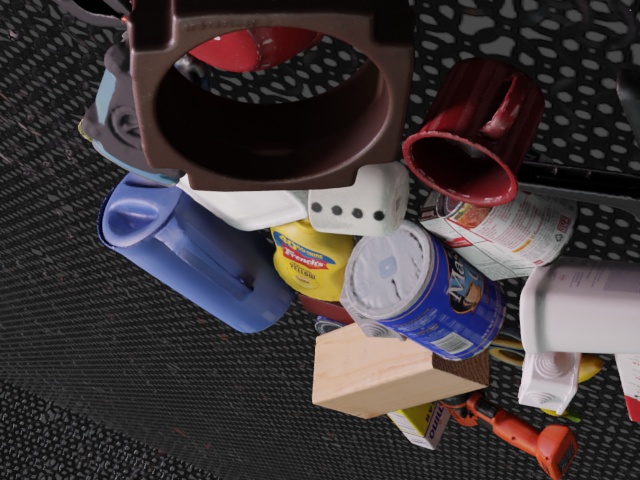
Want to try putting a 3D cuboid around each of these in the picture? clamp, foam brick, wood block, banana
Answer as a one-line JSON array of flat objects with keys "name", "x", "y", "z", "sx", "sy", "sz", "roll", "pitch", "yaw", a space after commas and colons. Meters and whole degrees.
[{"name": "clamp", "x": -0.236, "y": -0.233, "z": 0.954, "sx": 0.171, "sy": 0.039, "sz": 0.120, "roll": 31, "pitch": 159, "yaw": -10}, {"name": "foam brick", "x": 0.021, "y": 0.066, "z": 1.297, "sx": 0.078, "sy": 0.053, "sz": 0.051, "roll": 15, "pitch": 155, "yaw": 24}, {"name": "wood block", "x": 0.092, "y": 0.140, "z": 1.246, "sx": 0.090, "sy": 0.090, "sz": 0.207, "roll": 20, "pitch": 151, "yaw": -33}, {"name": "banana", "x": 0.283, "y": 0.169, "z": 1.252, "sx": 0.069, "sy": 0.037, "sz": 0.198, "roll": 2, "pitch": 155, "yaw": 7}, {"name": "clamp", "x": 0.263, "y": -0.044, "z": 0.804, "sx": 0.210, "sy": 0.036, "sz": 0.165, "roll": 25, "pitch": 152, "yaw": -3}]

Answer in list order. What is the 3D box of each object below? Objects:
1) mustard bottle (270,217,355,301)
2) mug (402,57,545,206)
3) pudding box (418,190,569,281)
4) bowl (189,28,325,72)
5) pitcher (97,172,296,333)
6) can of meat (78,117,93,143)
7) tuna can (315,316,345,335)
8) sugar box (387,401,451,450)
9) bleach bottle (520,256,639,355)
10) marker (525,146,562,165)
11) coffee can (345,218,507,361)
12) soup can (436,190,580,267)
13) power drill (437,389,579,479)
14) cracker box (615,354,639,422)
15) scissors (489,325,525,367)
[{"name": "mustard bottle", "x": -0.008, "y": 0.002, "z": 1.183, "sx": 0.096, "sy": 0.058, "sz": 0.191, "roll": 28, "pitch": 158, "yaw": 13}, {"name": "mug", "x": 0.124, "y": -0.088, "z": 0.805, "sx": 0.093, "sy": 0.081, "sz": 0.117, "roll": 28, "pitch": 158, "yaw": -3}, {"name": "pudding box", "x": 0.161, "y": -0.008, "z": 0.998, "sx": 0.113, "sy": 0.039, "sz": 0.090, "roll": 35, "pitch": 156, "yaw": -24}, {"name": "bowl", "x": -0.077, "y": -0.185, "z": 0.858, "sx": 0.162, "sy": 0.055, "sz": 0.162, "roll": 23, "pitch": 157, "yaw": 10}, {"name": "pitcher", "x": -0.131, "y": 0.016, "z": 1.256, "sx": 0.145, "sy": 0.149, "sz": 0.242, "roll": -14, "pitch": 140, "yaw": 33}, {"name": "can of meat", "x": -0.175, "y": -0.121, "z": 1.070, "sx": 0.102, "sy": 0.084, "sz": 0.058, "roll": 33, "pitch": 157, "yaw": -13}, {"name": "tuna can", "x": 0.037, "y": 0.116, "z": 1.413, "sx": 0.086, "sy": 0.033, "sz": 0.086, "roll": 23, "pitch": 157, "yaw": 10}, {"name": "sugar box", "x": 0.125, "y": 0.200, "z": 1.418, "sx": 0.048, "sy": 0.093, "sz": 0.176, "roll": 10, "pitch": 153, "yaw": 38}, {"name": "bleach bottle", "x": 0.301, "y": 0.060, "z": 0.882, "sx": 0.251, "sy": 0.102, "sz": 0.068, "roll": 3, "pitch": 116, "yaw": 26}, {"name": "marker", "x": 0.161, "y": -0.073, "z": 0.879, "sx": 0.121, "sy": 0.020, "sz": 0.020, "roll": 28, "pitch": 158, "yaw": -2}, {"name": "coffee can", "x": 0.107, "y": 0.052, "z": 1.066, "sx": 0.103, "sy": 0.103, "sz": 0.140, "roll": 4, "pitch": 161, "yaw": 44}, {"name": "soup can", "x": 0.160, "y": -0.027, "z": 0.904, "sx": 0.102, "sy": 0.068, "sz": 0.069, "roll": 26, "pitch": 159, "yaw": -14}, {"name": "power drill", "x": 0.232, "y": 0.224, "z": 1.362, "sx": 0.188, "sy": 0.057, "sz": 0.184, "roll": 29, "pitch": 168, "yaw": 30}, {"name": "cracker box", "x": 0.371, "y": 0.124, "z": 1.005, "sx": 0.164, "sy": 0.072, "sz": 0.213, "roll": 15, "pitch": 156, "yaw": 30}, {"name": "scissors", "x": 0.176, "y": 0.120, "z": 1.288, "sx": 0.202, "sy": 0.016, "sz": 0.096, "roll": 0, "pitch": 146, "yaw": 49}]
